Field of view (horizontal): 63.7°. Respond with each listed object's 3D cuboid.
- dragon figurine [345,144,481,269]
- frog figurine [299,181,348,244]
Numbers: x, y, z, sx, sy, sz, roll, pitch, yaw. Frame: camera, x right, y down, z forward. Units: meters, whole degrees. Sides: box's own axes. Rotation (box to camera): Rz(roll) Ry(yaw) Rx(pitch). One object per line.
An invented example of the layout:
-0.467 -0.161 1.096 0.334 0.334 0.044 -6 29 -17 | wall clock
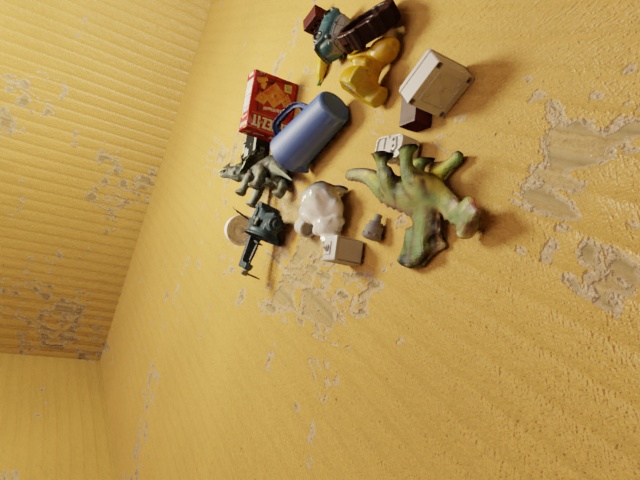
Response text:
0.178 -0.063 1.069 0.408 0.122 0.244 -7 79 58 | dragon figurine
0.004 -0.067 1.331 0.136 0.121 0.163 -12 54 36 | frog figurine
